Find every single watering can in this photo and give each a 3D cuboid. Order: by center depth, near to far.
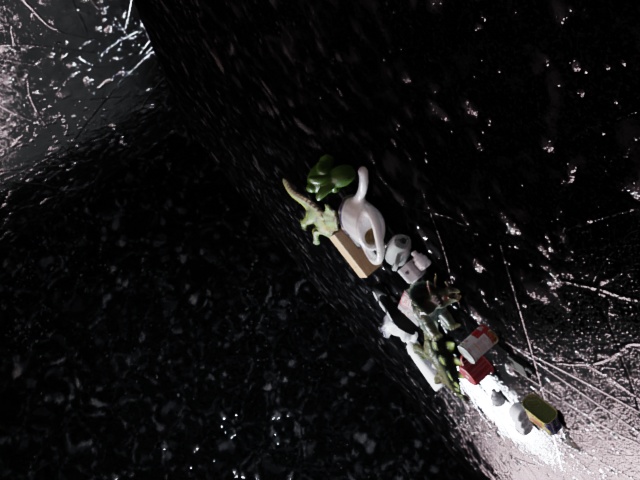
[{"bbox_3d":[0.135,-0.089,1.635,0.227,0.104,0.342,-138,32,-62],"label":"watering can"}]

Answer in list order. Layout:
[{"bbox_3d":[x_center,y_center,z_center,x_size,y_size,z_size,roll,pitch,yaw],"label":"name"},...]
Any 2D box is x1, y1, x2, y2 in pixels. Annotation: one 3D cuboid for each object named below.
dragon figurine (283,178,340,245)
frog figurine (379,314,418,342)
[{"bbox_3d":[0.007,-0.108,2.154,0.407,0.124,0.241,53,151,-14],"label":"dragon figurine"},{"bbox_3d":[0.357,0.386,2.278,0.159,0.125,0.134,0,127,28],"label":"frog figurine"}]
